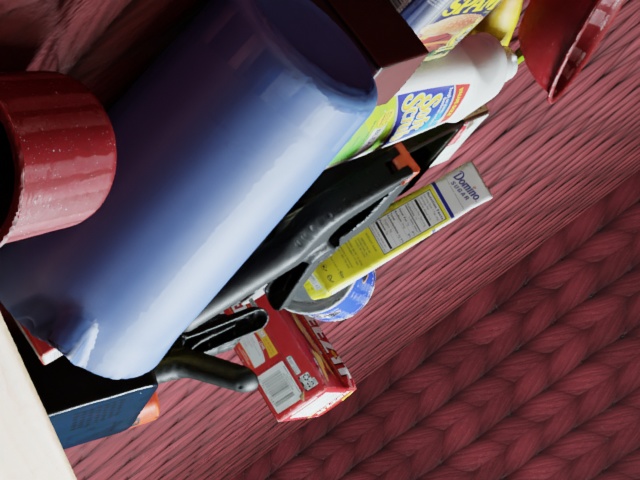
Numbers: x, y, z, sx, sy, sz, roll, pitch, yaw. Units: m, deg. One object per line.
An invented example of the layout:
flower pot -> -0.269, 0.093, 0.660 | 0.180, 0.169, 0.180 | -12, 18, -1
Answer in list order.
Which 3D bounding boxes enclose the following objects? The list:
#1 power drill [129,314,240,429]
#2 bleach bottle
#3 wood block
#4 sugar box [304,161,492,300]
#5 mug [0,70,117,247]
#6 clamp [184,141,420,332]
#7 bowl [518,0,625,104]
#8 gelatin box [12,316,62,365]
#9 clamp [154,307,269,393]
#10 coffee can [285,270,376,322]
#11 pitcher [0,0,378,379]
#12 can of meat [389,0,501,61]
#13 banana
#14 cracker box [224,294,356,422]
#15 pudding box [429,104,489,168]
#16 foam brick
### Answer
power drill -> -0.186, 0.141, 1.124 | 0.184, 0.057, 0.188 | -11, 155, -29
bleach bottle -> 0.067, -0.119, 0.805 | 0.250, 0.068, 0.103 | -21, 155, -39
wood block -> -0.226, 0.104, 0.665 | 0.090, 0.091, 0.206 | -29, 139, -20
sugar box -> 0.063, -0.008, 0.973 | 0.176, 0.048, 0.093 | -32, 180, -10
mug -> -0.164, -0.039, 0.524 | 0.117, 0.093, 0.081 | -7, -173, 27
clamp -> -0.005, 0.001, 0.830 | 0.210, 0.036, 0.164 | -39, 167, 16
bowl -> 0.213, -0.197, 0.894 | 0.162, 0.055, 0.162 | -52, 166, -19
gelatin box -> -0.178, 0.035, 0.766 | 0.089, 0.073, 0.030 | -31, 168, -21
clamp -> -0.129, 0.110, 0.985 | 0.171, 0.039, 0.120 | -11, -158, -1
coffee can -> 0.000, 0.033, 1.148 | 0.103, 0.103, 0.140 | -36, 168, 4
pitcher -> -0.080, -0.043, 0.649 | 0.243, 0.149, 0.144 | -45, 149, 25
can of meat -> 0.077, -0.166, 0.724 | 0.101, 0.057, 0.084 | -20, 163, -49
banana -> 0.154, -0.174, 0.947 | 0.069, 0.037, 0.197 | -56, 168, 2
cracker box -> -0.040, 0.120, 1.226 | 0.072, 0.164, 0.213 | -34, 167, 5
pudding box -> 0.105, -0.102, 1.070 | 0.113, 0.039, 0.090 | -23, 163, -36
foam brick -> 0.019, -0.125, 0.673 | 0.052, 0.078, 0.051 | -23, 161, -44
